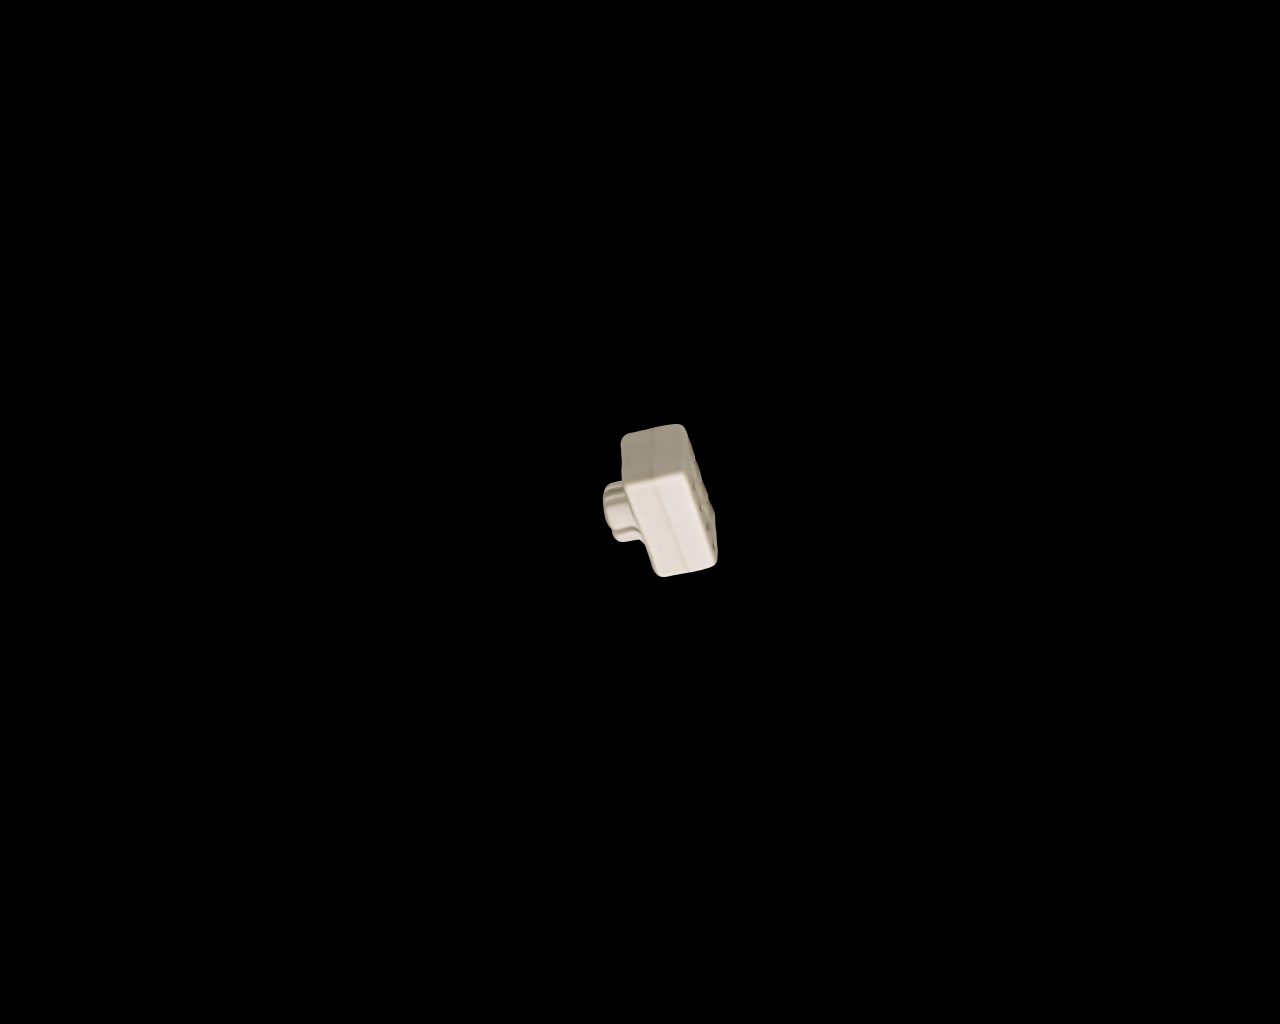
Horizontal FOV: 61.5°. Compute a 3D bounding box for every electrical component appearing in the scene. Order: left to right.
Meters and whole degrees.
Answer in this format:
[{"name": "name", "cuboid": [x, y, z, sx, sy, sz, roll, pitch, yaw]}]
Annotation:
[{"name": "electrical component", "cuboid": [0.001, -0.003, 0.650, 0.076, 0.047, 0.083, -11, -47, 11]}]
